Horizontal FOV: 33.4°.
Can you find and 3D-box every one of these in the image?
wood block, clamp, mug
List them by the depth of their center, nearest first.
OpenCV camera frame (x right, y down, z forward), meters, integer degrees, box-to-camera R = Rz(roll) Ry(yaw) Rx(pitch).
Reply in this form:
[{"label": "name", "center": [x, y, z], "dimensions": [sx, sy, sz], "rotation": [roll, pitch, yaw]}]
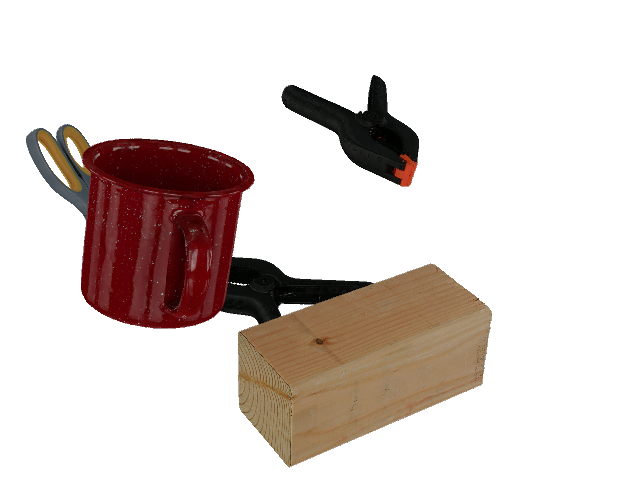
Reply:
[{"label": "mug", "center": [-0.083, 0.001, 0.579], "dimensions": [0.093, 0.081, 0.117], "rotation": [-1, 23, -28]}, {"label": "wood block", "center": [0.039, 0.104, 0.937], "dimensions": [0.205, 0.090, 0.091], "rotation": [-17, 37, -27]}, {"label": "clamp", "center": [0.036, -0.114, 1.070], "dimensions": [0.120, 0.039, 0.171], "rotation": [-10, 40, -17]}, {"label": "clamp", "center": [-0.061, 0.064, 1.157], "dimensions": [0.210, 0.036, 0.164], "rotation": [16, 32, 25]}]

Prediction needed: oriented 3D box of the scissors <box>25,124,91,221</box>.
[{"label": "scissors", "center": [-0.209, -0.029, 1.016], "dimensions": [0.016, 0.201, 0.096], "rotation": [-24, 26, 20]}]
